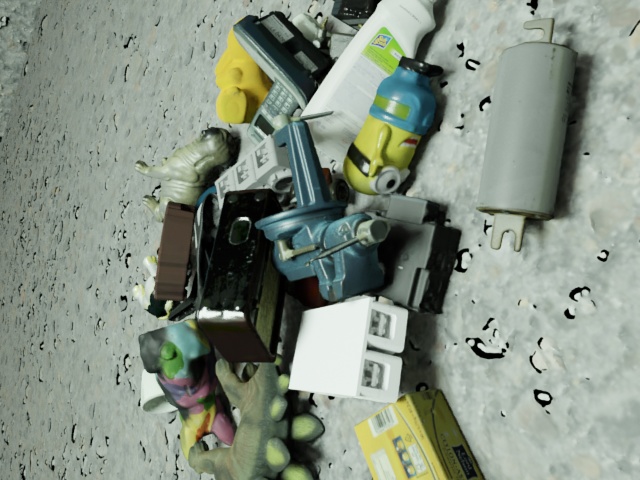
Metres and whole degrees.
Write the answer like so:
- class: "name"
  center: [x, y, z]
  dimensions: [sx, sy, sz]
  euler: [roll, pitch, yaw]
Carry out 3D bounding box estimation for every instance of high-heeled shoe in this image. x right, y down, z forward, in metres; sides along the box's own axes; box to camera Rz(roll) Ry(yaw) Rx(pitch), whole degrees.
- class: "high-heeled shoe"
  center: [-0.154, 0.039, 0.839]
  dimensions: [0.249, 0.086, 0.145]
  euler: [-120, 33, -50]

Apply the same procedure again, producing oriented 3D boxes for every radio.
- class: "radio"
  center: [-0.098, 0.044, 0.757]
  dimensions: [0.073, 0.131, 0.230]
  euler: [-4, 54, 12]

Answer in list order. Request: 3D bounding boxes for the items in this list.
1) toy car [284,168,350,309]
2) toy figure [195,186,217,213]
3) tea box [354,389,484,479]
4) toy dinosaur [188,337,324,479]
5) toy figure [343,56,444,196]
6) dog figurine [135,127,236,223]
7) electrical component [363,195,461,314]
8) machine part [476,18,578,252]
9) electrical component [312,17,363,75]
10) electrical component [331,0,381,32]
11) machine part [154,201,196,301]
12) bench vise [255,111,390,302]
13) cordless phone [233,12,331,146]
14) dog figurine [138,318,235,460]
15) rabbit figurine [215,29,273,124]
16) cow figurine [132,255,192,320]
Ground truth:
- class: "toy car"
  center: [-0.002, -0.002, 0.777]
  dimensions: [0.089, 0.053, 0.202]
  euler: [2, 88, 41]
- class: "toy figure"
  center: [-0.167, -0.085, 0.959]
  dimensions: [0.154, 0.057, 0.064]
  euler: [-36, 28, 38]
- class: "tea box"
  center: [0.118, 0.263, 0.592]
  dimensions: [0.098, 0.068, 0.170]
  euler: [-43, 55, 34]
- class: "toy dinosaur"
  center: [-0.100, 0.337, 0.780]
  dimensions: [0.199, 0.105, 0.471]
  euler: [8, 88, 47]
- class: "toy figure"
  center: [0.092, -0.141, 0.686]
  dimensions: [0.089, 0.082, 0.180]
  euler: [42, 118, 54]
- class: "dog figurine"
  center: [-0.232, -0.110, 1.017]
  dimensions: [0.191, 0.121, 0.172]
  euler: [-12, 108, 27]
- class: "electrical component"
  center: [0.104, 0.014, 0.661]
  dimensions: [0.115, 0.058, 0.134]
  euler: [13, 93, 45]
- class: "machine part"
  center: [0.213, -0.108, 0.554]
  dimensions: [0.079, 0.079, 0.243]
  euler: [9, 88, 47]
- class: "electrical component"
  center: [0.034, -0.271, 0.770]
  dimensions: [0.102, 0.045, 0.078]
  euler: [21, 106, 17]
- class: "electrical component"
  center: [0.054, -0.327, 0.760]
  dimensions: [0.119, 0.074, 0.047]
  euler: [21, 97, 42]
- class: "machine part"
  center: [-0.256, 0.021, 0.955]
  dimensions: [0.179, 0.056, 0.179]
  euler: [-173, 90, -77]
- class: "bench vise"
  center: [-0.010, -0.045, 0.653]
  dimensions: [0.224, 0.129, 0.240]
  euler: [159, 98, -69]
- class: "cordless phone"
  center: [-0.083, -0.226, 0.797]
  dimensions: [0.146, 0.089, 0.184]
  euler: [46, 140, 0]
- class: "dog figurine"
  center: [-0.208, 0.242, 0.870]
  dimensions: [0.191, 0.108, 0.219]
  euler: [132, 119, -76]
- class: "rabbit figurine"
  center: [-0.117, -0.283, 0.903]
  dimensions: [0.162, 0.122, 0.173]
  euler: [-128, 37, -63]
- class: "cow figurine"
  center: [-0.309, 0.075, 1.074]
  dimensions: [0.098, 0.068, 0.167]
  euler: [46, 119, 34]
